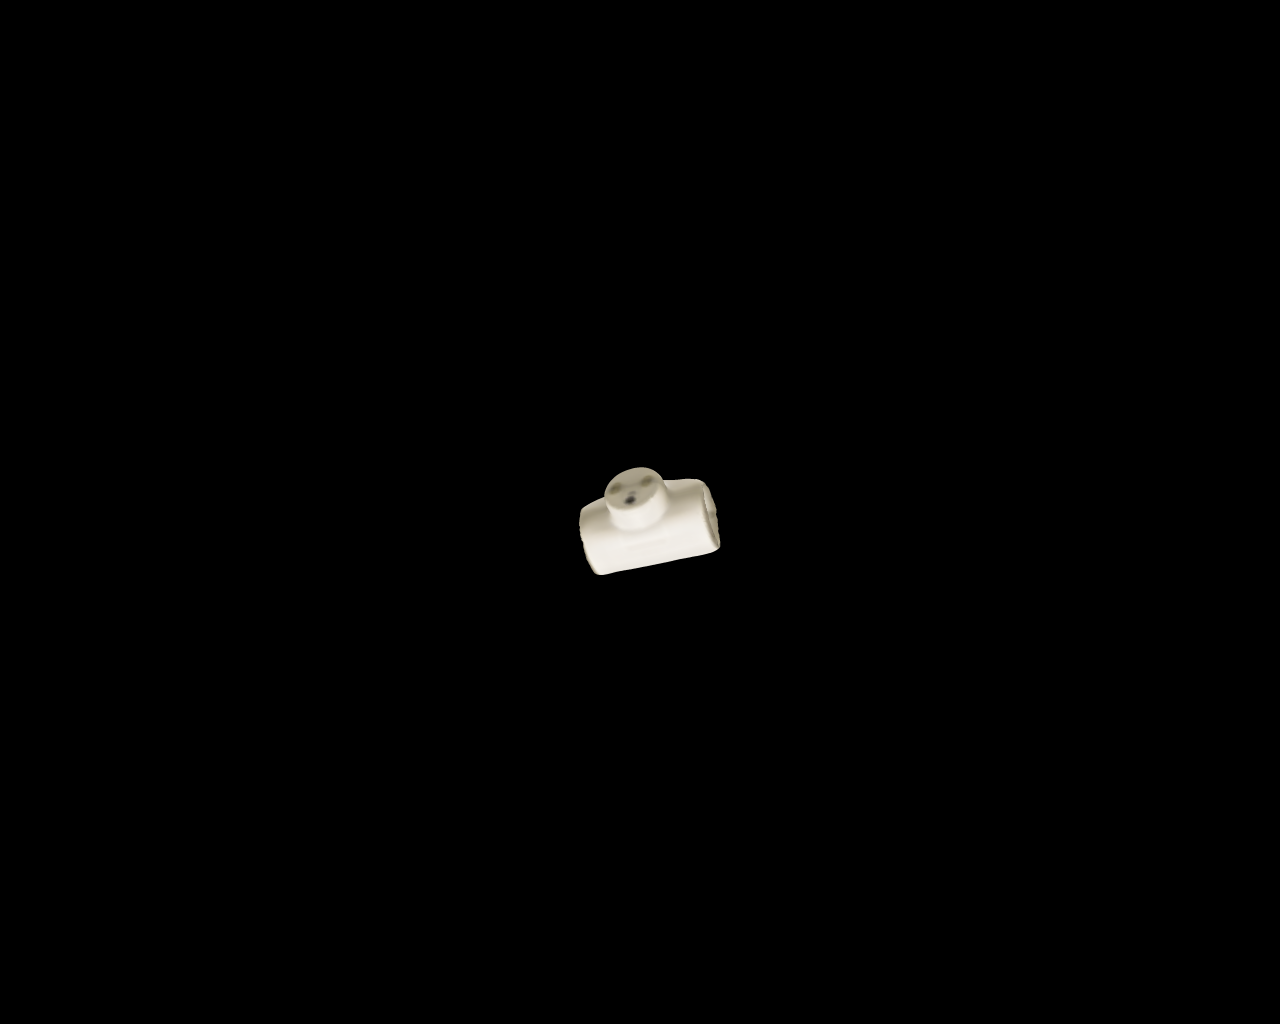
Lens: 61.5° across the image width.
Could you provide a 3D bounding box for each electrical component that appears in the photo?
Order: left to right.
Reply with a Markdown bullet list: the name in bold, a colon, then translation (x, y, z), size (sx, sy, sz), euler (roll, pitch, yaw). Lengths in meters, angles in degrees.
- **electrical component**: translation (0.001, -0.003, 0.650), size (0.077, 0.043, 0.079), euler (-13, -47, 12)
